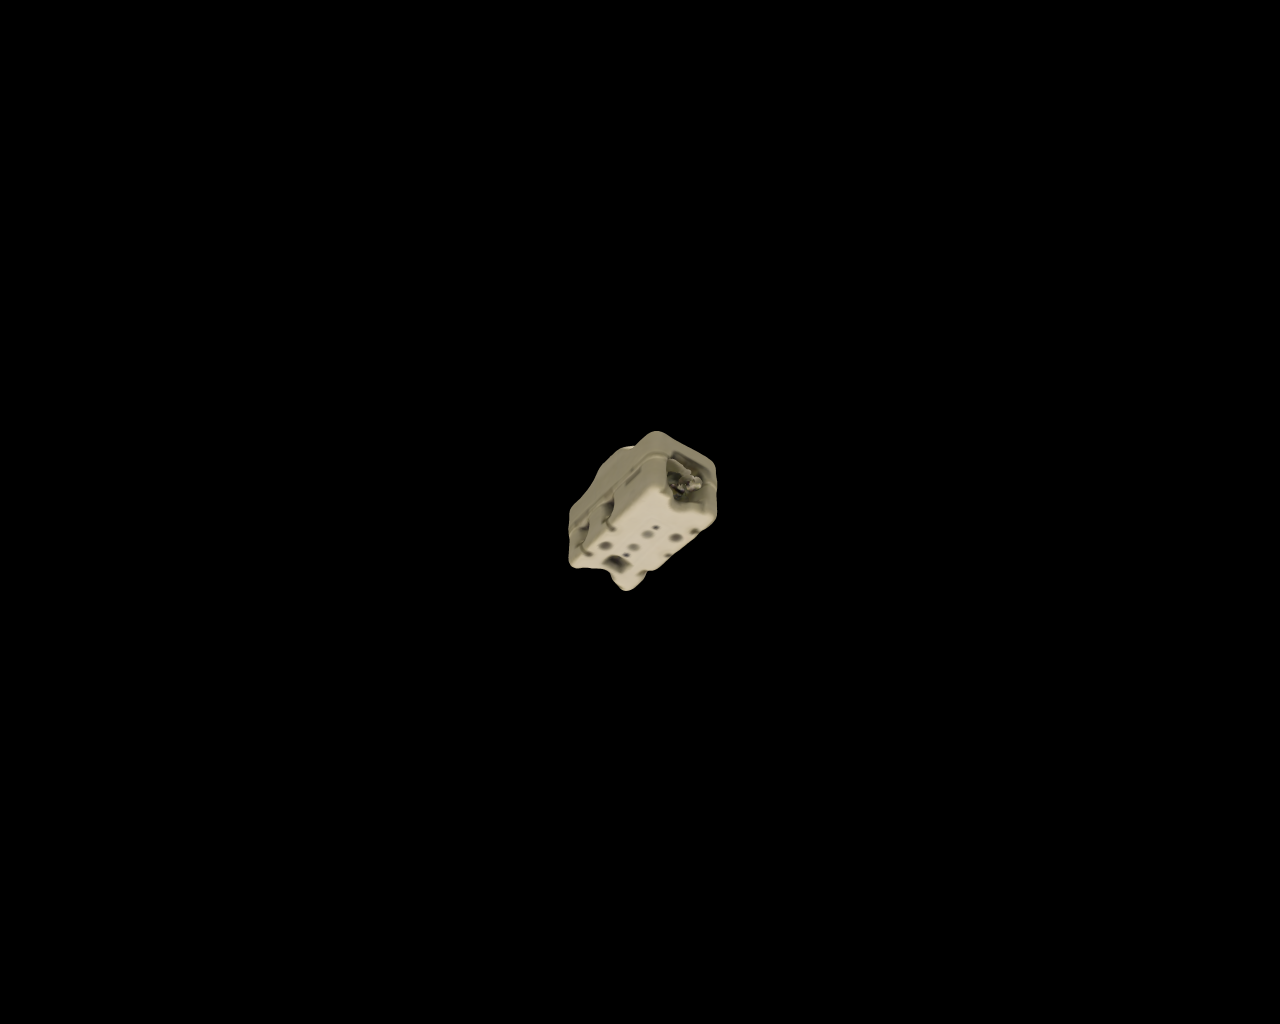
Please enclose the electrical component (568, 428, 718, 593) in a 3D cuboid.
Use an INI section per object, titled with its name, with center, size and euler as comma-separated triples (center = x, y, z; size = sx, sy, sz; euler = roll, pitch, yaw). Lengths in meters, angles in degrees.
[electrical component]
center = 0.001, -0.003, 0.650
size = 0.050, 0.056, 0.089
euler = 27, -49, -26
